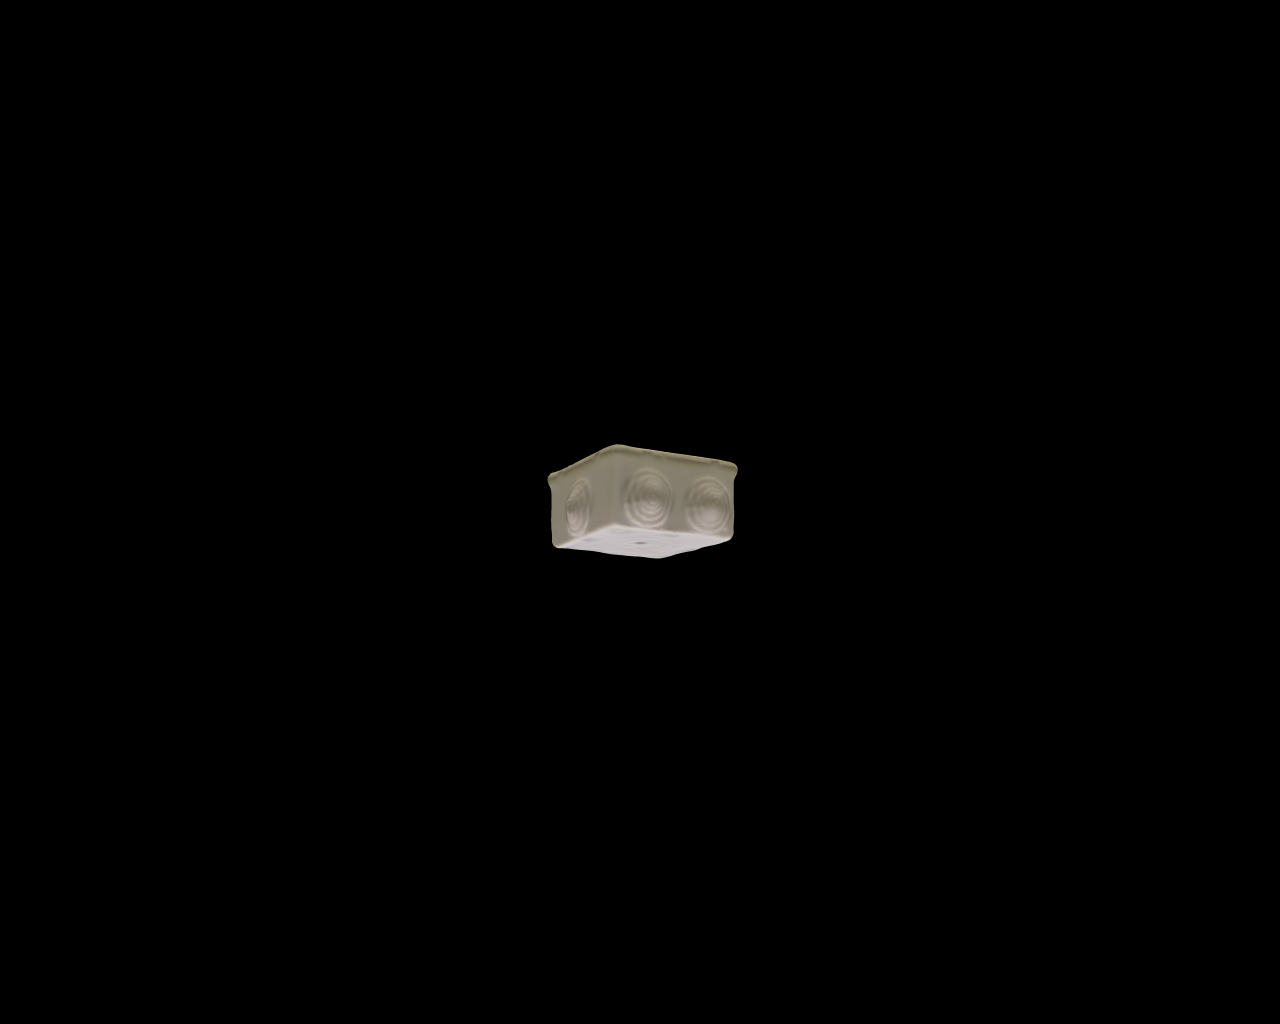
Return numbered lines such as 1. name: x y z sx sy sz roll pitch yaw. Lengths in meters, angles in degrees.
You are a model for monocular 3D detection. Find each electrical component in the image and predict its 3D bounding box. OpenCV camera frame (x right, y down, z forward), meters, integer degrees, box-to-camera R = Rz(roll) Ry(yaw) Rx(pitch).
1. electrical component: 0.001 -0.003 0.650 0.100 0.048 0.099 7 -14 -30
